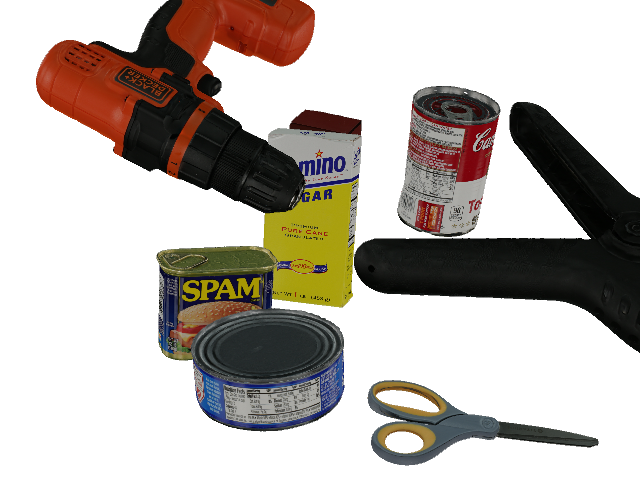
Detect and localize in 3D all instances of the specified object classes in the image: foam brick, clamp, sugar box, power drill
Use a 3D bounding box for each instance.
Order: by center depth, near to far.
[{"bbox_3d":[0.131,0.011,0.487,0.210,0.036,0.164,31,49,31],"label":"clamp"},{"bbox_3d":[-0.070,-0.111,0.722,0.184,0.057,0.187,29,43,1],"label":"power drill"},{"bbox_3d":[-0.010,-0.024,1.105,0.093,0.176,0.048,6,16,14],"label":"sugar box"},{"bbox_3d":[0.006,-0.121,1.298,0.078,0.053,0.051,12,31,19],"label":"foam brick"}]

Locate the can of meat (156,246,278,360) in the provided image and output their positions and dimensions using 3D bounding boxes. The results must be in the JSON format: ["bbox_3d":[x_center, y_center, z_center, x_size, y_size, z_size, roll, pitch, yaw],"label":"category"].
[{"bbox_3d":[-0.091,0.054,0.929,0.102,0.084,0.057,-2,19,-18],"label":"can of meat"}]

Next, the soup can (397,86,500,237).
[{"bbox_3d":[0.100,-0.062,0.846,0.068,0.102,0.068,5,30,-3],"label":"soup can"}]

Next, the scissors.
[{"bbox_3d":[0.131,0.173,0.918,0.202,0.016,0.096,17,42,15],"label":"scissors"}]

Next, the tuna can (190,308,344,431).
[{"bbox_3d":[-0.029,0.072,0.600,0.086,0.034,0.086,-2,22,1],"label":"tuna can"}]
